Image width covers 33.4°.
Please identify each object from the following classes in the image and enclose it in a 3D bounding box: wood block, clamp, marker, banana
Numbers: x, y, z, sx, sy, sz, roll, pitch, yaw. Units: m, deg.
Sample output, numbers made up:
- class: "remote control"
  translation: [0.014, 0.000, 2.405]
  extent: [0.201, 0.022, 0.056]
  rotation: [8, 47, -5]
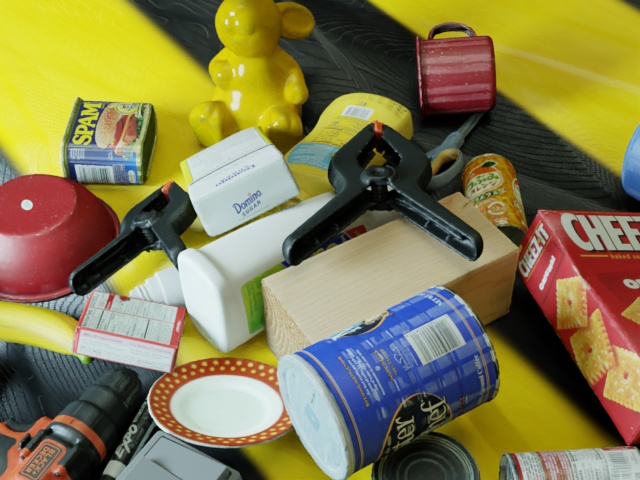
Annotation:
- class: "wood block"
  translation: [0.061, 0.051, 0.935]
  extent: [0.205, 0.090, 0.091]
  rotation: [-24, 49, -21]
- class: "clamp"
  translation: [-0.171, -0.003, 1.020]
  extent: [0.120, 0.039, 0.171]
  rotation: [-12, 25, 8]
- class: "marker"
  translation: [-0.156, 0.170, 0.873]
  extent: [0.020, 0.020, 0.121]
  rotation: [14, 47, 16]
- class: "banana"
  translation: [-0.292, 0.074, 0.943]
  extent: [0.197, 0.037, 0.069]
  rotation: [8, 4, -3]
- class: "clamp"
  translation: [0.044, -0.042, 0.943]
  extent: [0.164, 0.036, 0.210]
  rotation: [-5, 36, -3]

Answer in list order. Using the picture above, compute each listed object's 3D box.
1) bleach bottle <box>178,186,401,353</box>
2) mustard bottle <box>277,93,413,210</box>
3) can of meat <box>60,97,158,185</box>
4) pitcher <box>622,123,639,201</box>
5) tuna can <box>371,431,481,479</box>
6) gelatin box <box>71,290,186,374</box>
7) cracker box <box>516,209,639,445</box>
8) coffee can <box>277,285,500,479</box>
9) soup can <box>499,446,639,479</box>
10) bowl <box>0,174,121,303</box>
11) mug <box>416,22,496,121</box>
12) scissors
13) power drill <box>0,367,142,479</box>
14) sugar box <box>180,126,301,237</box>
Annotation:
- class: "bleach bottle"
  translation: [-0.006, 0.001, 0.978]
  extent: [0.250, 0.102, 0.068]
  rotation: [-31, 50, -25]
- class: "mustard bottle"
  translation: [0.012, -0.076, 1.086]
  extent: [0.096, 0.058, 0.191]
  rotation: [16, 47, 28]
- class: "can of meat"
  translation: [-0.221, -0.103, 1.128]
  extent: [0.084, 0.057, 0.102]
  rotation: [3, 45, 1]
- class: "pitcher"
  translation: [0.405, -0.035, 0.992]
  extent: [0.243, 0.145, 0.149]
  rotation: [31, 41, 34]
- class: "tuna can"
  translation: [0.082, 0.192, 0.831]
  extent: [0.086, 0.034, 0.086]
  rotation: [-1, 45, 1]
- class: "gelatin box"
  translation: [-0.165, 0.080, 0.930]
  extent: [0.089, 0.030, 0.073]
  rotation: [12, 22, -6]
- class: "cracker box"
  translation: [0.283, 0.065, 0.892]
  extent: [0.164, 0.072, 0.214]
  rotation: [1, 41, -24]
- class: "coffee can"
  translation: [0.052, 0.108, 0.824]
  extent: [0.140, 0.103, 0.103]
  rotation: [-24, 49, -21]
- class: "soup can"
  translation: [0.191, 0.191, 0.802]
  extent: [0.102, 0.068, 0.068]
  rotation: [-3, 45, -2]
- class: "bowl"
  translation: [-0.278, -0.015, 1.042]
  extent: [0.162, 0.055, 0.162]
  rotation: [-2, 44, 1]
- class: "mug"
  translation: [0.147, -0.188, 1.161]
  extent: [0.081, 0.093, 0.117]
  rotation: [-4, 60, 6]
- class: "scissors"
  translation: [0.123, -0.096, 1.127]
  extent: [0.096, 0.016, 0.201]
  rotation: [-17, 21, 23]
- class: "power drill"
  translation: [-0.262, 0.149, 0.873]
  extent: [0.188, 0.057, 0.184]
  rotation: [18, 46, 21]
- class: "sugar box"
  translation: [-0.080, -0.059, 1.019]
  extent: [0.093, 0.048, 0.176]
  rotation: [-27, 21, -2]
